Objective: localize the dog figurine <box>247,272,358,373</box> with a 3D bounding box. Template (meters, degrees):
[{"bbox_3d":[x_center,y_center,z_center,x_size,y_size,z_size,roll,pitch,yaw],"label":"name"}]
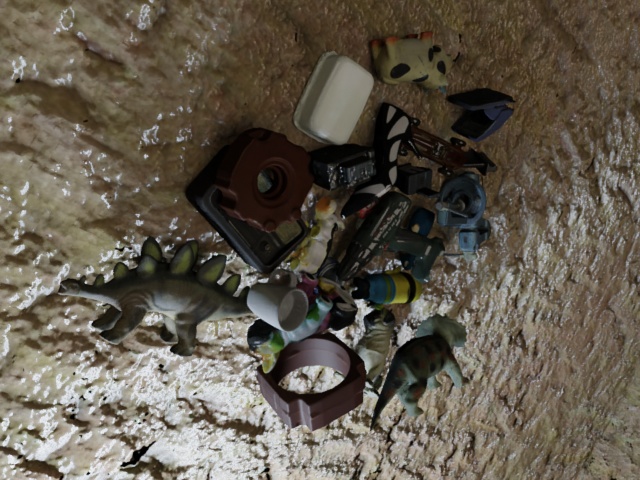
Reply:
[{"bbox_3d":[-0.047,0.178,1.115,0.219,0.109,0.191,-47,141,16],"label":"dog figurine"}]

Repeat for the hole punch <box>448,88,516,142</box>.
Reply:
[{"bbox_3d":[0.366,-0.287,1.224,0.116,0.142,0.092,-18,118,-13],"label":"hole punch"}]

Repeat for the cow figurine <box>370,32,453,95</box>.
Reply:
[{"bbox_3d":[0.197,-0.357,1.100,0.195,0.086,0.127,-18,112,-32],"label":"cow figurine"}]

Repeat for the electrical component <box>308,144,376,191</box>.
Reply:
[{"bbox_3d":[0.042,-0.145,1.046,0.115,0.134,0.058,-25,120,-26],"label":"electrical component"}]

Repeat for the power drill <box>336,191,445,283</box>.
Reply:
[{"bbox_3d":[0.163,0.022,1.197,0.207,0.086,0.232,27,91,-21],"label":"power drill"}]

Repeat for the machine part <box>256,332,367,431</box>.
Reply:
[{"bbox_3d":[-0.018,0.296,1.148,0.201,0.201,0.087,-23,123,-27],"label":"machine part"}]

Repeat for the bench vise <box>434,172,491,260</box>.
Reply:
[{"bbox_3d":[0.334,-0.056,1.289,0.240,0.129,0.223,-3,104,-54],"label":"bench vise"}]

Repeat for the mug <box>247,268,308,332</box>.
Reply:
[{"bbox_3d":[-0.086,0.107,1.012,0.081,0.107,0.109,-2,101,-50],"label":"mug"}]

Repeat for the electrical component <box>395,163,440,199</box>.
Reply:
[{"bbox_3d":[0.211,-0.129,1.183,0.075,0.119,0.047,-17,118,-27],"label":"electrical component"}]

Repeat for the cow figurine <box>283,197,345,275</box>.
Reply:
[{"bbox_3d":[-0.001,-0.003,1.118,0.098,0.068,0.167,27,96,-46],"label":"cow figurine"}]

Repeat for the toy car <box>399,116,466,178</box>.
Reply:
[{"bbox_3d":[0.246,-0.208,1.200,0.202,0.053,0.089,19,101,-27],"label":"toy car"}]

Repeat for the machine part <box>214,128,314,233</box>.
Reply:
[{"bbox_3d":[-0.091,-0.102,0.927,0.179,0.056,0.179,-13,112,-35],"label":"machine part"}]

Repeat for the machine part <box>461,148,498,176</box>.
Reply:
[{"bbox_3d":[0.360,-0.190,1.300,0.139,0.084,0.039,-2,138,-22],"label":"machine part"}]

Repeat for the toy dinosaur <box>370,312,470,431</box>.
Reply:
[{"bbox_3d":[0.247,0.304,1.330,0.405,0.131,0.192,-16,88,-44],"label":"toy dinosaur"}]

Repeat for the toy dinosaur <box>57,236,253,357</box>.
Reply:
[{"bbox_3d":[-0.240,0.104,0.973,0.471,0.105,0.198,21,92,-50],"label":"toy dinosaur"}]

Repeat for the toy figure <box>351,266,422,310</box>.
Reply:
[{"bbox_3d":[0.162,0.118,1.272,0.180,0.089,0.082,2,120,-39],"label":"toy figure"}]

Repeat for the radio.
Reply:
[{"bbox_3d":[-0.132,-0.051,0.996,0.131,0.073,0.229,-48,128,-15],"label":"radio"}]

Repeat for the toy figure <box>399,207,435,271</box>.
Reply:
[{"bbox_3d":[0.228,-0.001,1.291,0.064,0.058,0.154,13,107,-32],"label":"toy figure"}]

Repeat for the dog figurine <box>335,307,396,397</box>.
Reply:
[{"bbox_3d":[0.133,0.275,1.325,0.190,0.121,0.172,-57,166,-24],"label":"dog figurine"}]

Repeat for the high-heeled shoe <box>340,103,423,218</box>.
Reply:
[{"bbox_3d":[0.103,-0.168,1.108,0.249,0.086,0.145,-40,95,-13],"label":"high-heeled shoe"}]
